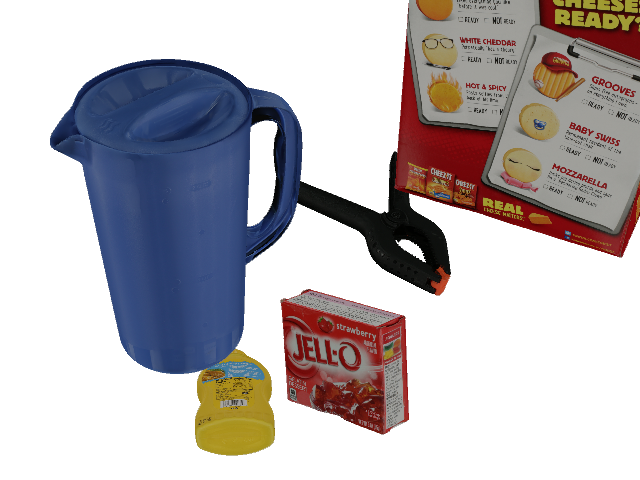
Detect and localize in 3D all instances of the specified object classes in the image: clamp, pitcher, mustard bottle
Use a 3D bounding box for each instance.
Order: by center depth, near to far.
[{"bbox_3d":[-0.107,-0.013,0.855,0.149,0.243,0.144,18,42,19],"label":"pitcher"},{"bbox_3d":[0.071,-0.017,1.228,0.164,0.210,0.036,-13,-38,-26],"label":"clamp"},{"bbox_3d":[-0.110,0.194,1.358,0.096,0.058,0.191,-4,26,-3],"label":"mustard bottle"}]

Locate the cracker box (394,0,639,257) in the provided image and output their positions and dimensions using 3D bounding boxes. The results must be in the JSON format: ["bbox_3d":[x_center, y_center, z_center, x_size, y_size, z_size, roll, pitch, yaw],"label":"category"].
[{"bbox_3d":[0.139,-0.109,0.673,0.164,0.214,0.072,18,44,19],"label":"cracker box"}]

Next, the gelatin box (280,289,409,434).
[{"bbox_3d":[0.014,0.077,0.693,0.089,0.073,0.030,13,23,42],"label":"gelatin box"}]
